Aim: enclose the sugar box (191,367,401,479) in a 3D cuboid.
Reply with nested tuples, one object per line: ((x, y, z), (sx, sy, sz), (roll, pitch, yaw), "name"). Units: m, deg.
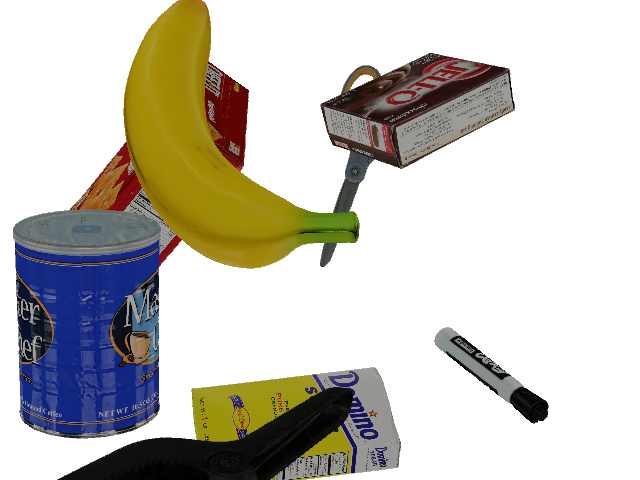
((-0.024, 0.168, 0.961), (0.176, 0.048, 0.093), (-8, 43, -8), "sugar box")

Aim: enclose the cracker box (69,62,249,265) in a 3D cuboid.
((-0.156, -0.046, 0.963), (0.072, 0.214, 0.164), (34, 24, -20), "cracker box")

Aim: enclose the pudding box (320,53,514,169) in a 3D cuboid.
((0.072, -0.098, 0.785), (0.113, 0.039, 0.090), (-30, 29, -24), "pudding box")

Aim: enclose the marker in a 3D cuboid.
((0.127, 0.100, 0.798), (0.020, 0.020, 0.121), (0, 23, -32), "marker")

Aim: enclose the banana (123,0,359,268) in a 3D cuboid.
((-0.053, -0.047, 0.478), (0.069, 0.037, 0.198), (-17, 47, -17), "banana")

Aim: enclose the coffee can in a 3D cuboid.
((-0.167, 0.057, 0.772), (0.103, 0.140, 0.103), (2, 15, -1), "coffee can")

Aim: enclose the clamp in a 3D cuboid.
((-0.047, 0.129, 0.576), (0.209, 0.036, 0.165), (-1, 20, -13), "clamp")

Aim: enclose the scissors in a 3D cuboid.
((0.053, -0.071, 1.023), (0.096, 0.202, 0.016), (2, -12, 6), "scissors")
